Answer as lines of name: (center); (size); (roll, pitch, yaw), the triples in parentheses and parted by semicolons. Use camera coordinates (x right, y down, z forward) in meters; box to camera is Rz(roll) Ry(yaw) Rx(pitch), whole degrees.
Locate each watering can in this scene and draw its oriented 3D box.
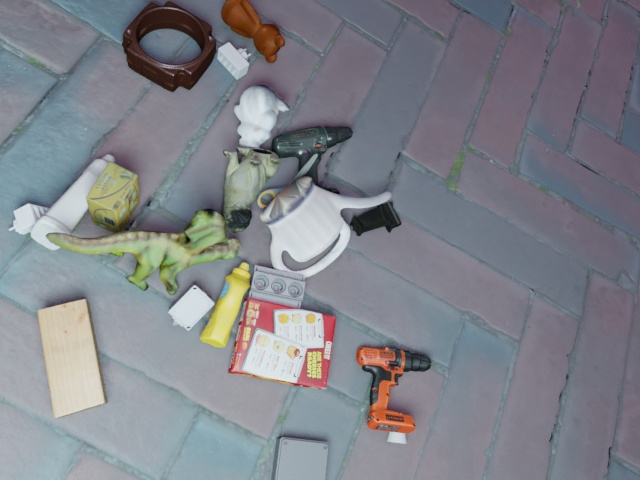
watering can: (0.004, -0.063, 1.248); (0.350, 0.105, 0.221); (-43, 115, -10)

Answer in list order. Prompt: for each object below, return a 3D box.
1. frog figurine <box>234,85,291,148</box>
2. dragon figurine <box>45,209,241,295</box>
frog figurine: (-0.168, -0.313, 1.315); (0.138, 0.120, 0.161); (27, 71, 29)
dragon figurine: (-0.309, -0.003, 1.059); (0.241, 0.406, 0.124); (-33, 65, 14)
